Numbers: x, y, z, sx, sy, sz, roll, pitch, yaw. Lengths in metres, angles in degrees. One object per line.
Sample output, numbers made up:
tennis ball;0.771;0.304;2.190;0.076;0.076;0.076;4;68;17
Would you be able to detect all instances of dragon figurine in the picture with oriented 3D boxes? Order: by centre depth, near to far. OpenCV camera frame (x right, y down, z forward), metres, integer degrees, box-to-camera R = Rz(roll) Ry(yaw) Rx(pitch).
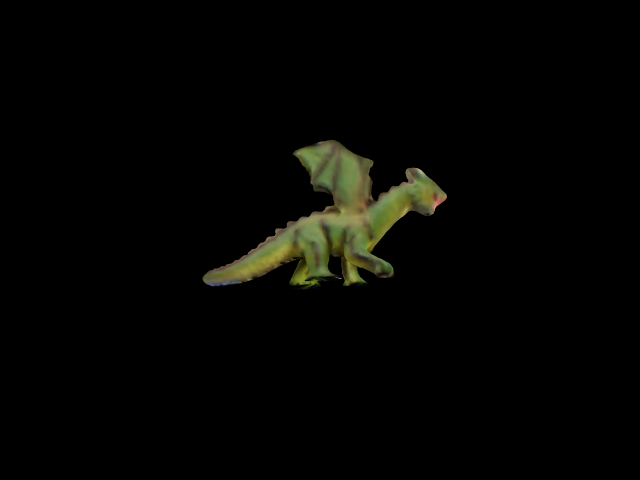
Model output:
dragon figurine;0.003;-0.043;0.850;0.410;0.245;0.121;-1;-11;7
